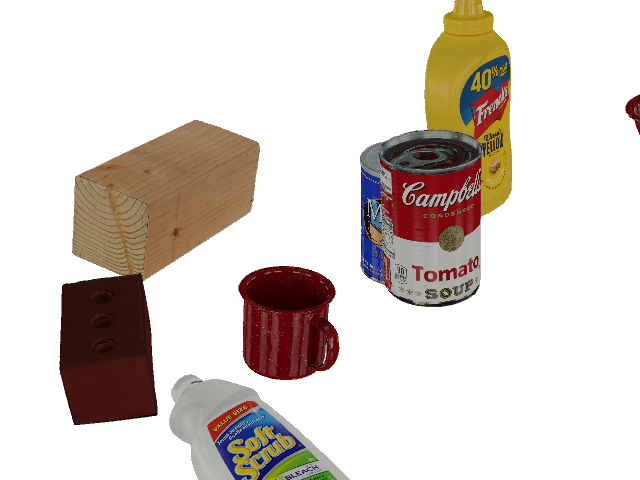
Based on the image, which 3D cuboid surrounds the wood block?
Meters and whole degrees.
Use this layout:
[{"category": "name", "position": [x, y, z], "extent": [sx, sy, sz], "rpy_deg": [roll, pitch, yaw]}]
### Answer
[{"category": "wood block", "position": [-0.157, -0.047, 1.119], "extent": [0.090, 0.091, 0.205], "rpy_deg": [22, 30, 20]}]

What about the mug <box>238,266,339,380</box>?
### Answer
[{"category": "mug", "position": [-0.025, 0.086, 1.030], "extent": [0.117, 0.081, 0.093], "rpy_deg": [26, 33, 38]}]

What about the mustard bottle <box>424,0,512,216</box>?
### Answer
[{"category": "mustard bottle", "position": [0.127, -0.118, 0.912], "extent": [0.058, 0.192, 0.096], "rpy_deg": [17, 32, 39]}]

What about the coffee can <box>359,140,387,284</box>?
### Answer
[{"category": "coffee can", "position": [0.097, -0.032, 1.226], "extent": [0.103, 0.140, 0.103], "rpy_deg": [-1, 28, 0]}]

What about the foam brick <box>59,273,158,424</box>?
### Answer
[{"category": "foam brick", "position": [-0.132, 0.067, 0.663], "extent": [0.053, 0.051, 0.078], "rpy_deg": [-8, 39, -7]}]

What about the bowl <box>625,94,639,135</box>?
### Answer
[{"category": "bowl", "position": [0.360, -0.097, 0.970], "extent": [0.162, 0.055, 0.162], "rpy_deg": [-4, 23, 2]}]

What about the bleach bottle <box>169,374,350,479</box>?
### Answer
[{"category": "bleach bottle", "position": [-0.057, 0.180, 0.841], "extent": [0.102, 0.068, 0.251], "rpy_deg": [-21, 33, -27]}]

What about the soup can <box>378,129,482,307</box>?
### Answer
[{"category": "soup can", "position": [0.074, -0.015, 0.718], "extent": [0.068, 0.102, 0.068], "rpy_deg": [-3, 27, 1]}]
